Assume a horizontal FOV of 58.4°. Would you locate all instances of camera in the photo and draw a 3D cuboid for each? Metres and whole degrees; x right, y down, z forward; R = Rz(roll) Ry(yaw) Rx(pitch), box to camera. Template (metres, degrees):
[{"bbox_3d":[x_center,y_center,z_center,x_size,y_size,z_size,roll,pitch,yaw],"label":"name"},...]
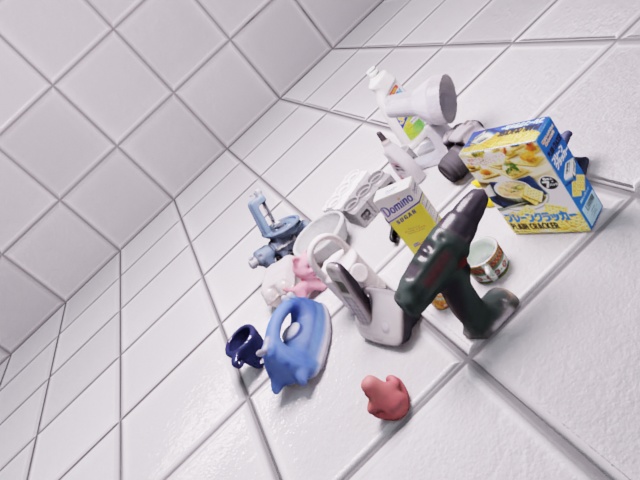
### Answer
[{"bbox_3d":[0.332,-0.213,1.361,0.137,0.101,0.142,-45,25,-3],"label":"camera"}]

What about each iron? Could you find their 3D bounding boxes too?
[{"bbox_3d":[-0.060,0.197,1.248,0.118,0.142,0.258,-26,30,32],"label":"iron"}]

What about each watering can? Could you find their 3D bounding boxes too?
[{"bbox_3d":[0.053,0.064,1.228,0.172,0.194,0.101,-12,39,47],"label":"watering can"}]

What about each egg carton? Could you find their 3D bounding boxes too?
[{"bbox_3d":[-0.099,0.109,1.524,0.107,0.069,0.150,-31,28,23],"label":"egg carton"}]

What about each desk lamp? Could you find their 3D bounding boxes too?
[{"bbox_3d":[0.272,-0.299,1.448,0.202,0.214,0.118,-15,37,44],"label":"desk lamp"}]

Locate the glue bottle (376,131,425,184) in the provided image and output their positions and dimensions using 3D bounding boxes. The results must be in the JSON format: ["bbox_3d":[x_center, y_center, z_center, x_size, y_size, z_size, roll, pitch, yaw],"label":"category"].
[{"bbox_3d":[0.197,-0.215,1.473,0.037,0.173,0.078,-51,27,-16],"label":"glue bottle"}]

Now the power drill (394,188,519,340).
[{"bbox_3d":[0.238,0.058,0.953,0.230,0.209,0.075,-46,26,-6],"label":"power drill"}]

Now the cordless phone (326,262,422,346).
[{"bbox_3d":[0.093,0.116,1.102,0.147,0.185,0.094,-1,48,55],"label":"cordless phone"}]

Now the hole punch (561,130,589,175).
[{"bbox_3d":[0.445,-0.142,1.100,0.100,0.091,0.109,-11,40,48],"label":"hole punch"}]

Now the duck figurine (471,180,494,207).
[{"bbox_3d":[0.366,-0.133,1.205,0.104,0.086,0.077,-40,26,6],"label":"duck figurine"}]

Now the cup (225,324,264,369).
[{"bbox_3d":[-0.163,0.268,1.341,0.091,0.095,0.118,-29,29,26],"label":"cup"}]

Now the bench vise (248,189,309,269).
[{"bbox_3d":[-0.138,-0.023,1.607,0.121,0.220,0.208,-14,38,46],"label":"bench vise"}]

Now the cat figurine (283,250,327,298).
[{"bbox_3d":[-0.043,0.091,1.414,0.128,0.118,0.067,-53,27,-20],"label":"cat figurine"}]

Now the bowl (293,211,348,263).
[{"bbox_3d":[0.014,0.005,1.514,0.167,0.075,0.167,-33,27,20],"label":"bowl"}]

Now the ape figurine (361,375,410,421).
[{"bbox_3d":[0.104,0.260,0.971,0.078,0.092,0.076,-44,26,-2],"label":"ape figurine"}]
